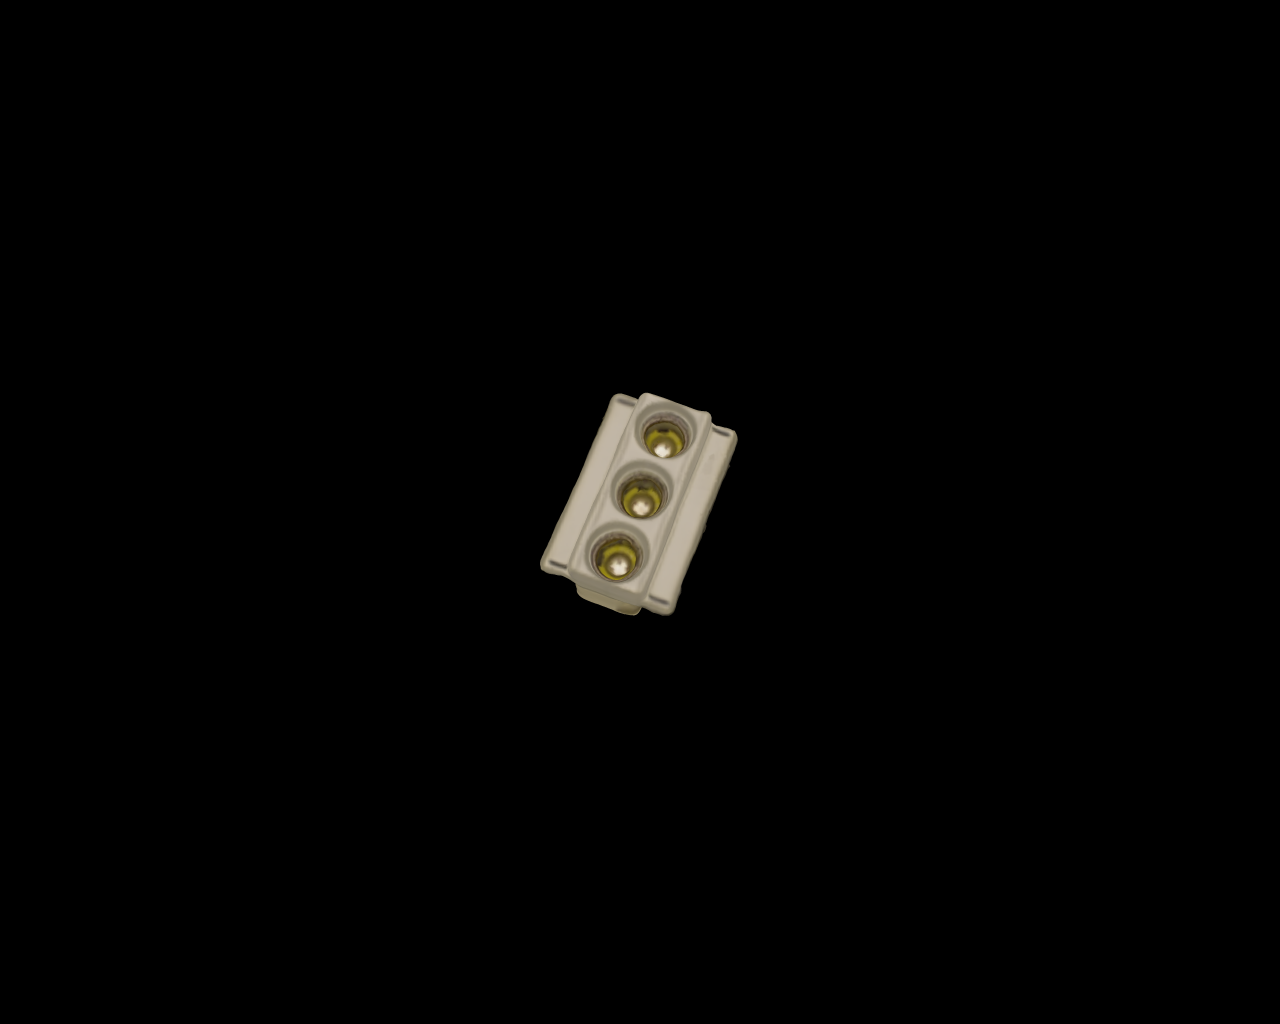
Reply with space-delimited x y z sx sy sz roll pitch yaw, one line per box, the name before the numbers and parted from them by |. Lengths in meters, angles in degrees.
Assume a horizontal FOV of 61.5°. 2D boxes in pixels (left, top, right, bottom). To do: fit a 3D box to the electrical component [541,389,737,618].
electrical component | 0.001 -0.003 0.650 0.079 0.121 0.063 19 -19 7
